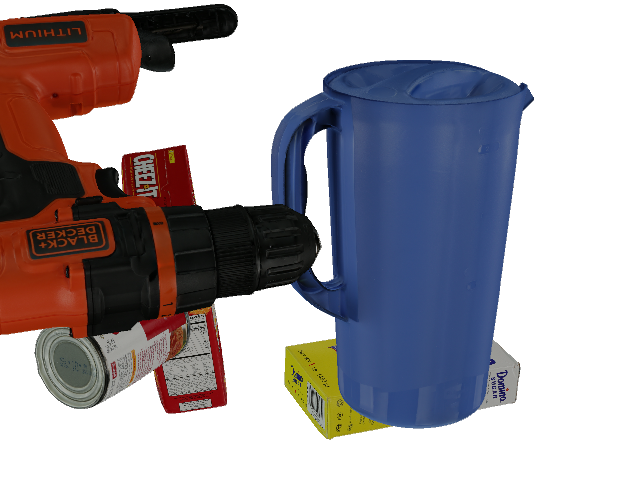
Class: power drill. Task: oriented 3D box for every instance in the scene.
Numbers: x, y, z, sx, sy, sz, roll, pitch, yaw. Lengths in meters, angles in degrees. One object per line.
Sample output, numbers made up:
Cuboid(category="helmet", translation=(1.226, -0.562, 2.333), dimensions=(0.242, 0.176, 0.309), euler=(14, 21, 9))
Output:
Cuboid(category="power drill", translation=(-0.109, -0.037, 0.530), dimensions=(0.184, 0.188, 0.057), euler=(-7, -43, -18))

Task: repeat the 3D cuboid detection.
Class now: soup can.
Cuboid(category="soup can", translation=(-0.154, 0.075, 0.793), dimensions=(0.069, 0.068, 0.102), euler=(0, 16, 30))

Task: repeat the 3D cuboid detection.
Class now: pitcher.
Cuboid(category="pitcher", translation=(0.057, 0.003, 0.733), dimensions=(0.149, 0.243, 0.144), euler=(7, 22, 17))

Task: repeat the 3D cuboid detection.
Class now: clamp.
Cuboid(category="clamp", translation=(-0.149, -0.154, 0.791), dimensions=(0.172, 0.039, 0.120), euler=(11, 22, 26))

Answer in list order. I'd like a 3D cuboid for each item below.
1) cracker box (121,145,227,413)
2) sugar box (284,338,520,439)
Cuboid(category="cracker box", translation=(-0.144, 0.042, 1.044), dimensions=(0.072, 0.164, 0.214), euler=(-9, -43, -6))
Cuboid(category="sugar box", translation=(0.068, 0.112, 0.893), dimensions=(0.176, 0.048, 0.093), euler=(-10, 26, -21))
